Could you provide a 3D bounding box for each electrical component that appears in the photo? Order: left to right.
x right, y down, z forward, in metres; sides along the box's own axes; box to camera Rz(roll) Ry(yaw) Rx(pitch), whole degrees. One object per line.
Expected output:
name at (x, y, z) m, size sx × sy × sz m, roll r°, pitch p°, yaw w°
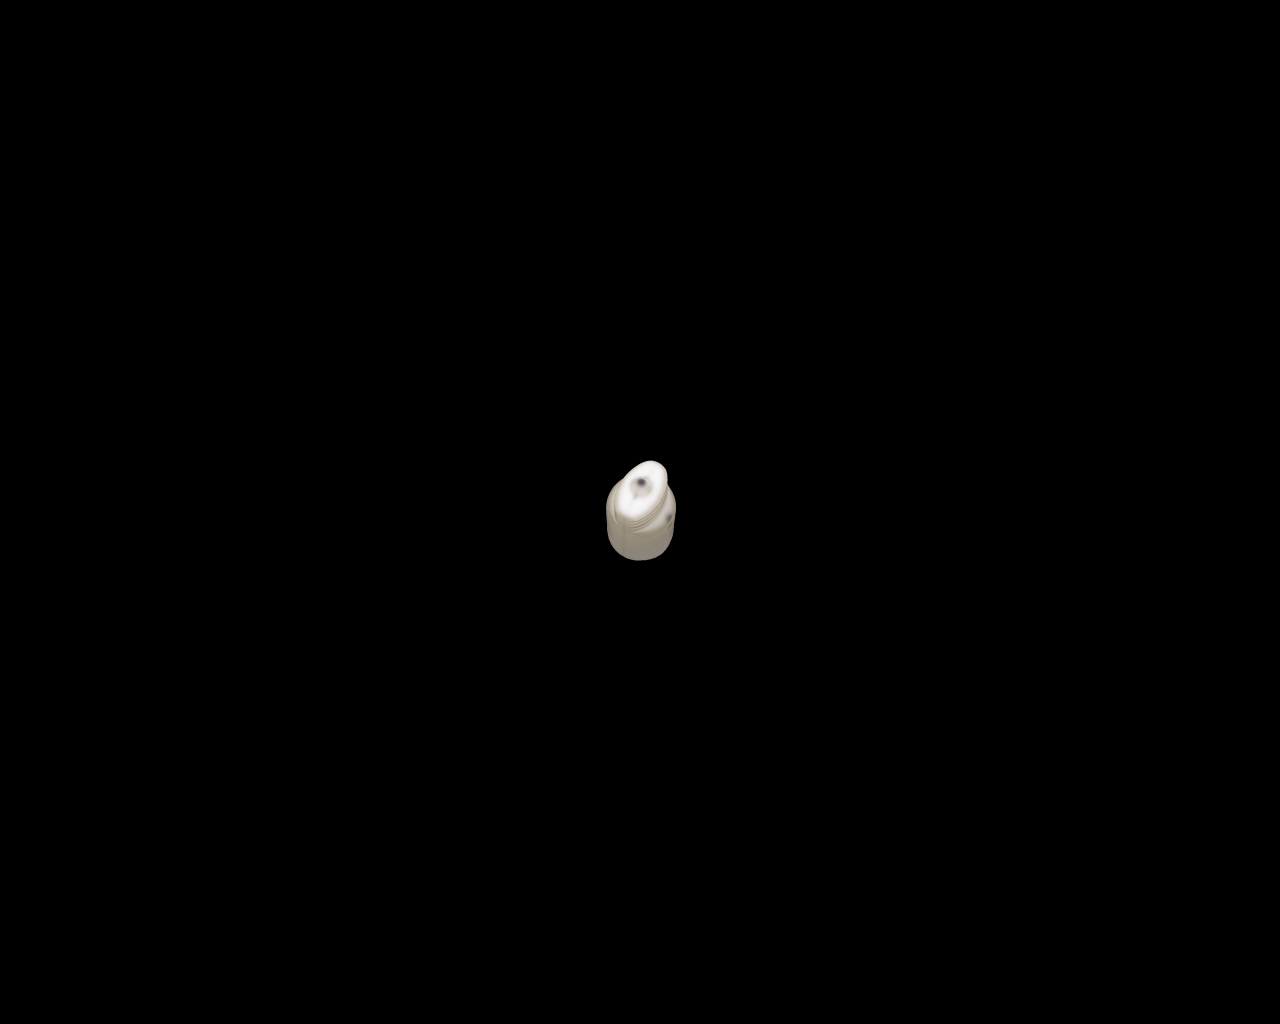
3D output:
electrical component at (0.001, -0.003, 0.650) m, size 0.043 × 0.043 × 0.080 m, roll 0°, pitch -23°, yaw 0°
